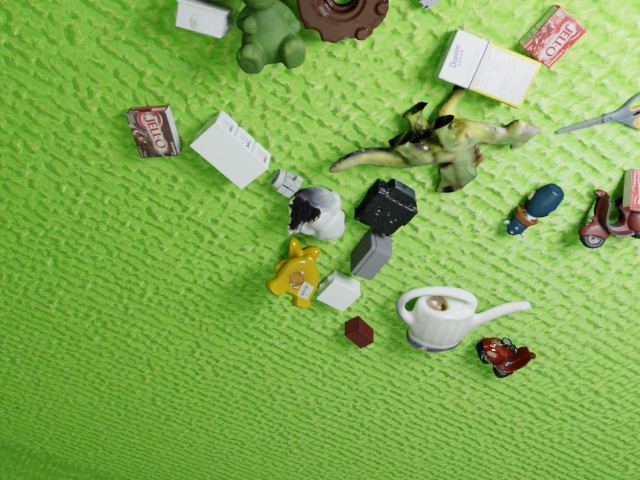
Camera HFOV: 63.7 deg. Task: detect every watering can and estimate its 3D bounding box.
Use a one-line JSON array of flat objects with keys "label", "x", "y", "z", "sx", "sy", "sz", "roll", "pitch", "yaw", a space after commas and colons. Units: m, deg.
[{"label": "watering can", "x": 0.371, "y": 0.216, "z": 1.398, "sx": 0.348, "sy": 0.106, "sz": 0.219, "roll": 8, "pitch": 132, "yaw": -1}]

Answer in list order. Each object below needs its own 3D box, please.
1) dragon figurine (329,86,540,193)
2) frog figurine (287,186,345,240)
[{"label": "dragon figurine", "x": 0.248, "y": -0.172, "z": 1.091, "sx": 0.407, "sy": 0.125, "sz": 0.239, "roll": -23, "pitch": 133, "yaw": 24}, {"label": "frog figurine", "x": 0.004, "y": -0.062, "z": 1.223, "sx": 0.159, "sy": 0.125, "sz": 0.135, "roll": 5, "pitch": 134, "yaw": -49}]
